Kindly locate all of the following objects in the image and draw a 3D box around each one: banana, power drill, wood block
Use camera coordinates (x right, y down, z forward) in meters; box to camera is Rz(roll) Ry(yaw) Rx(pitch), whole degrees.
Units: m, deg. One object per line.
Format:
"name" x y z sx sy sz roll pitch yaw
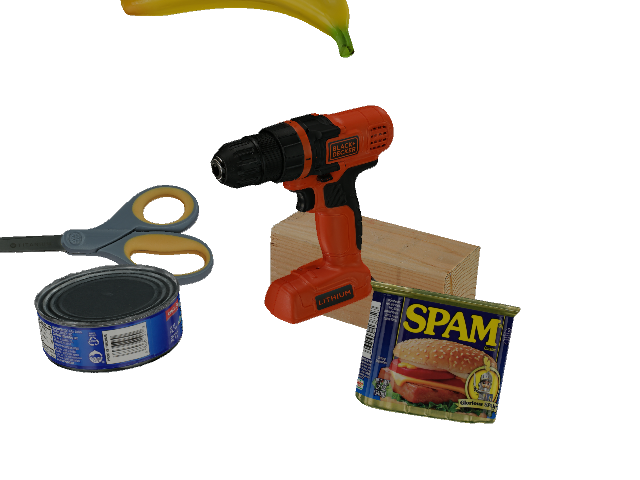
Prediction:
"banana" -0.058 -0.192 0.838 0.198 0.069 0.037 12 -40 17
"power drill" -0.014 -0.022 0.969 0.184 0.188 0.057 -17 32 -31
"wood block" 0.055 0.036 1.147 0.206 0.091 0.090 16 29 27

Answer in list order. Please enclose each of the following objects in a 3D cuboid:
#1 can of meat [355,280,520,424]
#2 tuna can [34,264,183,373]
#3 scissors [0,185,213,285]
"can of meat" 0.079 0.078 0.736 0.102 0.084 0.057 11 -1 -14
"tuna can" -0.126 0.046 0.642 0.086 0.034 0.086 -3 21 1
"scissors" -0.181 -0.013 0.837 0.201 0.096 0.016 12 -33 -6
